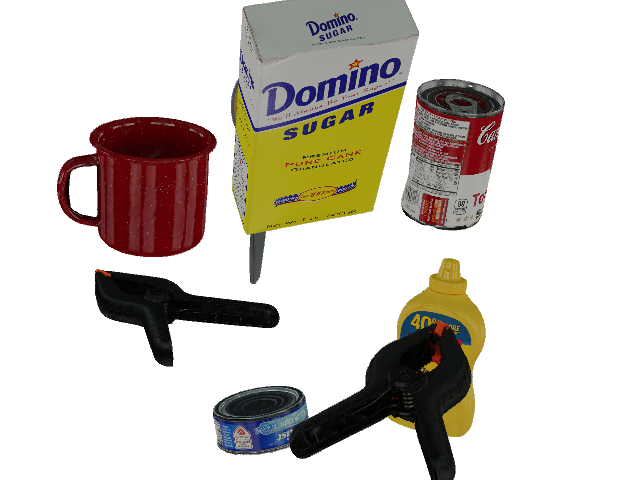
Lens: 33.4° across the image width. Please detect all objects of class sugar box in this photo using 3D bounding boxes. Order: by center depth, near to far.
[{"bbox_3d":[-0.003,-0.073,0.647,0.093,0.048,0.176,-12,-27,-13],"label":"sugar box"}]

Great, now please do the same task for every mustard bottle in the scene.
[{"bbox_3d":[0.130,0.114,1.170,0.096,0.192,0.058,12,14,22],"label":"mustard bottle"}]

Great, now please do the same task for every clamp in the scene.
[{"bbox_3d":[0.070,0.118,0.778,0.120,0.039,0.171,19,40,29],"label":"clamp"},{"bbox_3d":[-0.171,0.074,1.115,0.210,0.036,0.164,16,20,29],"label":"clamp"}]

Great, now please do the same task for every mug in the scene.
[{"bbox_3d":[-0.137,-0.038,0.798,0.117,0.081,0.093,-6,28,-22],"label":"mug"}]

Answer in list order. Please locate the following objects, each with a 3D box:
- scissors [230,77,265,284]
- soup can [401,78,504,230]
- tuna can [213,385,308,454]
[{"bbox_3d":[-0.037,-0.065,1.027,0.096,0.202,0.016,-10,4,-8],"label":"scissors"},{"bbox_3d":[0.103,-0.067,0.843,0.068,0.102,0.068,5,30,-3],"label":"soup can"},{"bbox_3d":[-0.053,0.160,0.959,0.086,0.034,0.086,-8,11,1],"label":"tuna can"}]
